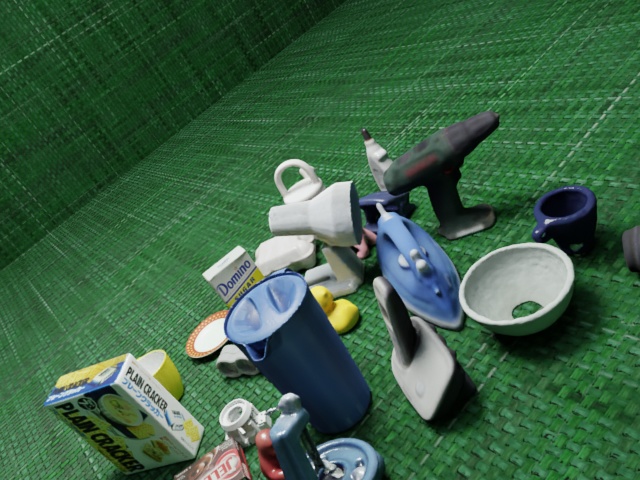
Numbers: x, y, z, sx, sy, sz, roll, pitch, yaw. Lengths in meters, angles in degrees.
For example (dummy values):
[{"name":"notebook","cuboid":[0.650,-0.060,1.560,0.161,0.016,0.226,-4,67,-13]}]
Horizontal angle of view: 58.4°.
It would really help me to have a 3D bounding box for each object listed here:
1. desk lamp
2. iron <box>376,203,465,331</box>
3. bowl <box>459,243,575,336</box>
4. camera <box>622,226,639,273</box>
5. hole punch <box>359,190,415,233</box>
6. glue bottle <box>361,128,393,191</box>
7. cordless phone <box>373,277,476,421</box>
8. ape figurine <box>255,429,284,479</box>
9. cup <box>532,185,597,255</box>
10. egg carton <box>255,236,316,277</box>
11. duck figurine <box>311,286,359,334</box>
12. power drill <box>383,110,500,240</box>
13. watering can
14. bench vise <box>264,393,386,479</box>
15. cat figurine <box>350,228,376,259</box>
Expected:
[{"name":"desk lamp","cuboid":[0.010,0.004,1.096,0.202,0.214,0.118,-20,32,21]},{"name":"iron","cuboid":[0.162,0.034,0.979,0.118,0.142,0.257,-31,29,2]},{"name":"bowl","cuboid":[0.295,0.084,0.843,0.167,0.075,0.167,-24,30,15]},{"name":"camera","cuboid":[0.488,-0.011,0.776,0.136,0.101,0.143,-10,36,34]},{"name":"hole punch","cuboid":[0.132,-0.077,1.226,0.108,0.091,0.101,-2,41,42]},{"name":"glue bottle","cuboid":[0.135,-0.179,1.292,0.037,0.173,0.077,-42,31,-15]},{"name":"cordless phone","cuboid":[0.128,0.146,0.798,0.094,0.185,0.147,-35,29,-4]},{"name":"ape figurine","cuboid":[-0.061,0.310,0.828,0.076,0.092,0.078,-11,36,33]},{"name":"cup","cuboid":[0.381,-0.015,0.889,0.118,0.095,0.091,-41,30,-14]},{"name":"egg carton","cuboid":[-0.077,0.035,1.281,0.150,0.070,0.107,-25,30,13]},{"name":"duck figurine","cuboid":[0.015,0.122,1.045,0.104,0.086,0.078,-2,42,42]},{"name":"power drill","cuboid":[0.243,-0.109,1.048,0.229,0.209,0.075,-20,32,21]},{"name":"watering can","cuboid":[-0.034,-0.105,1.323,0.101,0.194,0.172,-31,29,3]},{"name":"bench vise","cuboid":[0.002,0.295,0.659,0.121,0.220,0.207,-21,31,20]},{"name":"cat figurine","cuboid":[0.043,-0.024,1.204,0.127,0.118,0.067,-1,42,43]}]
